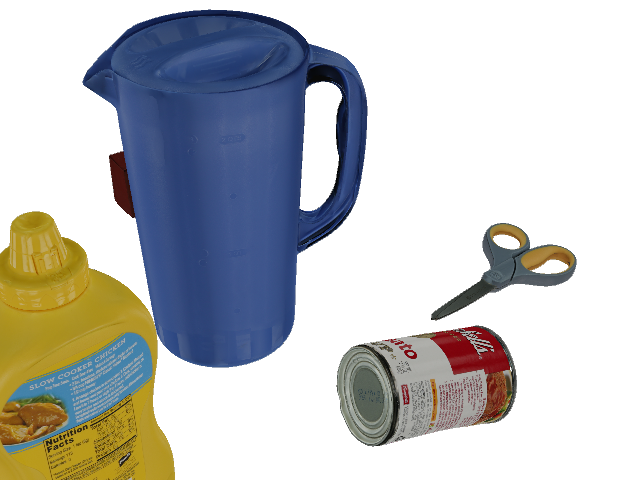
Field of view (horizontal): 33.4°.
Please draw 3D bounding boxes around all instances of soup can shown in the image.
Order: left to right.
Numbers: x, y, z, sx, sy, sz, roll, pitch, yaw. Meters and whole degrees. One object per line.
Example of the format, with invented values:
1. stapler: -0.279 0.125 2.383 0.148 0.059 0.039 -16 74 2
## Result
1. soup can: 0.070 0.096 0.713 0.102 0.068 0.069 -5 3 -32

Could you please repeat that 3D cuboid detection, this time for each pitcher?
1. pitcher: -0.063 -0.032 0.762 0.149 0.243 0.144 24 42 31

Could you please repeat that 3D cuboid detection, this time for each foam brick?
1. foam brick: -0.166 -0.063 1.074 0.078 0.053 0.051 -17 30 -22

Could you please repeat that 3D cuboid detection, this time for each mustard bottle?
1. mustard bottle: -0.122 0.070 0.507 0.096 0.192 0.058 -25 42 -31

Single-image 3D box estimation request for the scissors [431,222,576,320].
1. scissors: 0.146 0.024 0.950 0.201 0.016 0.096 -11 39 -36
